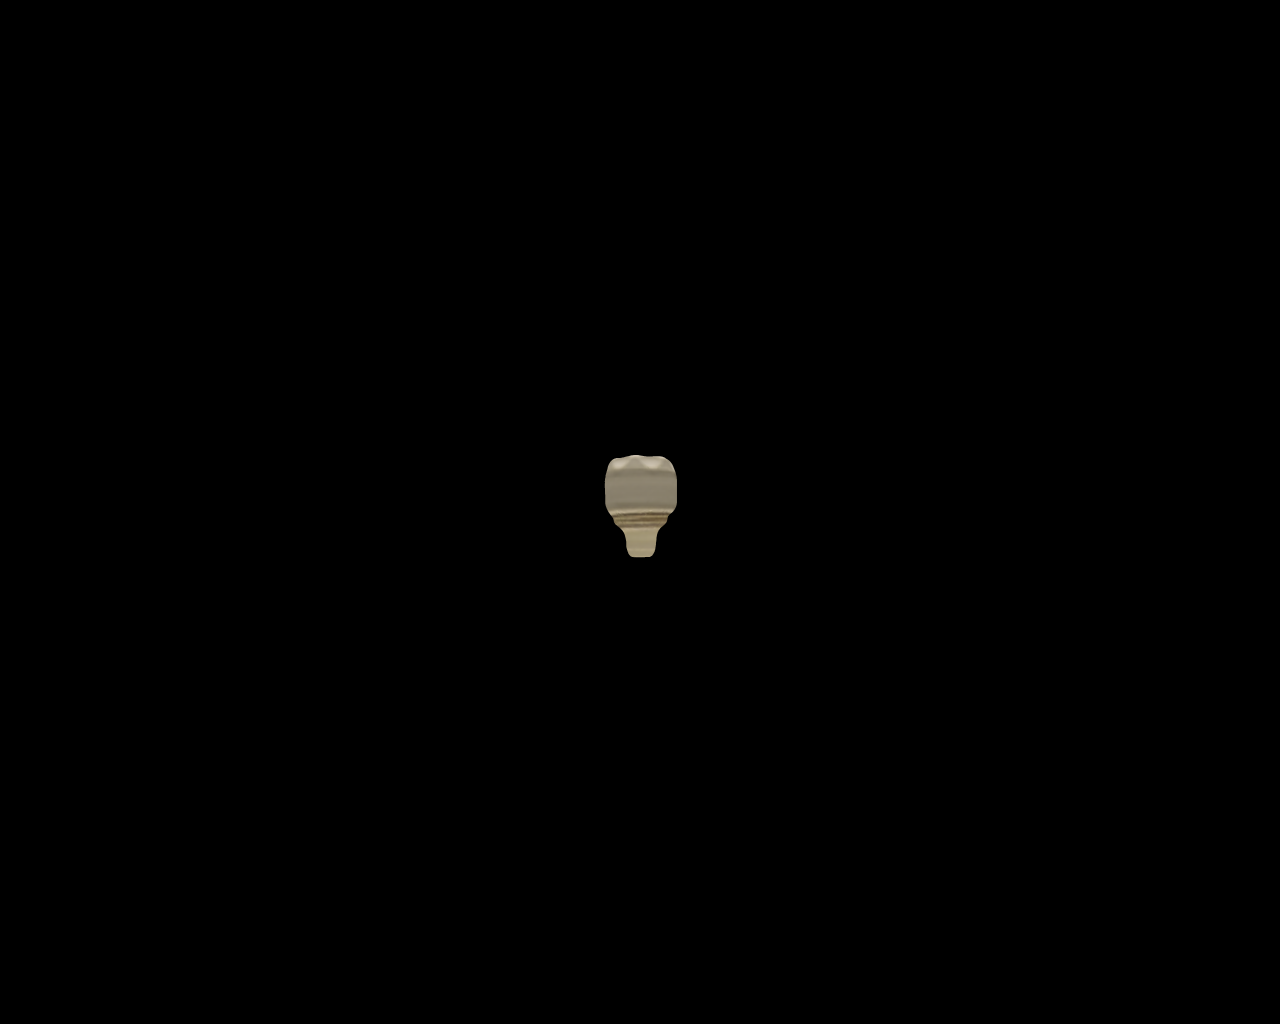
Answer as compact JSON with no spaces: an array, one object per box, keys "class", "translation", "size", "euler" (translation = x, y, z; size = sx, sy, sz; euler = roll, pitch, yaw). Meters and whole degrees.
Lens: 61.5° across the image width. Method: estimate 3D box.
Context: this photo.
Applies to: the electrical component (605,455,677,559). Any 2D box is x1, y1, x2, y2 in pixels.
[{"class":"electrical component","translation":[0.001,-0.003,0.650],"size":[0.043,0.062,0.043],"euler":[0,-3,0]}]
